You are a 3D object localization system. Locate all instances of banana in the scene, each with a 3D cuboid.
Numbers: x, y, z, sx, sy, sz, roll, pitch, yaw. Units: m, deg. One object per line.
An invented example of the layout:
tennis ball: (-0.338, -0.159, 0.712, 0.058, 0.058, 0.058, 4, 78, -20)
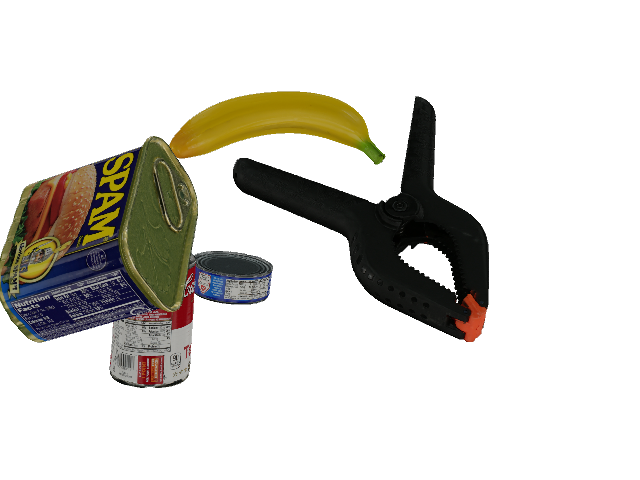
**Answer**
banana: (-0.039, -0.102, 0.944, 0.197, 0.069, 0.037, -1, -42, -19)

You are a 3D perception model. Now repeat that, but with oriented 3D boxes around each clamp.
clamp: (0.042, -0.012, 0.737, 0.164, 0.210, 0.036, -16, -39, -13)

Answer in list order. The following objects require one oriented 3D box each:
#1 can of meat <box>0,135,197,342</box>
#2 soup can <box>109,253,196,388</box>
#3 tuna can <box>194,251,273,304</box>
can of meat: (-0.120, 0.000, 0.575, 0.084, 0.102, 0.057, -16, -49, 18)
soup can: (-0.138, 0.062, 0.873, 0.068, 0.102, 0.068, 4, 15, -1)
tuna can: (-0.094, 0.039, 1.127, 0.086, 0.034, 0.086, 7, 14, -2)
